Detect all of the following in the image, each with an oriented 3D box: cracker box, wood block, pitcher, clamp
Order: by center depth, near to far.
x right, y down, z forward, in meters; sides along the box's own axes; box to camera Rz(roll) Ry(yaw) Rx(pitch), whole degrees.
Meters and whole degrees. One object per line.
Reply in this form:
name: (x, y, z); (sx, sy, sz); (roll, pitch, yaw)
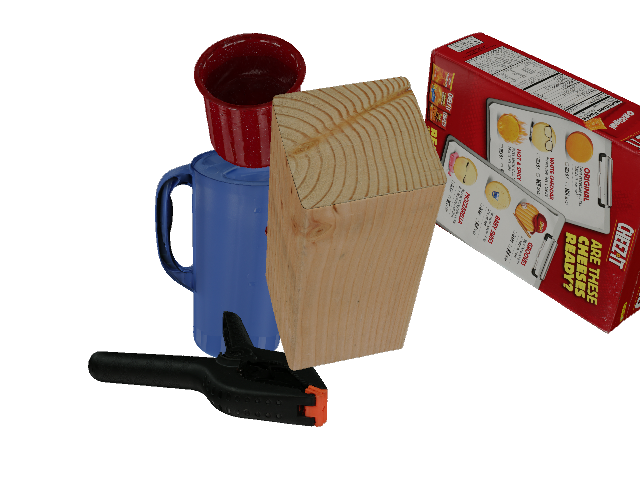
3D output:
wood block: (0.016, -0.004, 0.726); (0.090, 0.090, 0.206); (-10, -33, -10)
cracker box: (0.180, -0.052, 0.861); (0.072, 0.164, 0.214); (-28, 47, -34)
clamp: (-0.068, 0.107, 0.904); (0.210, 0.036, 0.164); (12, 21, 35)
pitcher: (-0.105, 0.018, 1.281); (0.149, 0.243, 0.144); (20, 26, 30)

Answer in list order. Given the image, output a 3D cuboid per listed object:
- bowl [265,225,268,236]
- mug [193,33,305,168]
bowl: (0.024, 0.012, 1.098); (0.162, 0.055, 0.162); (-2, 15, 0)
mug: (-0.057, -0.126, 0.921); (0.093, 0.117, 0.081); (0, -38, 1)
